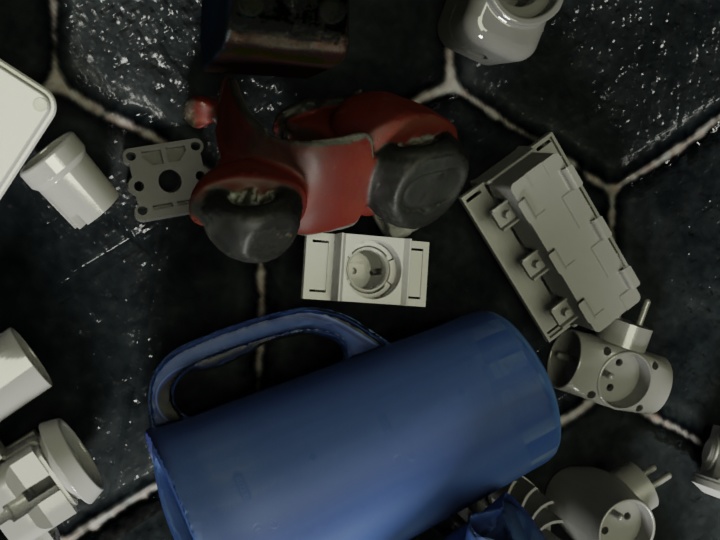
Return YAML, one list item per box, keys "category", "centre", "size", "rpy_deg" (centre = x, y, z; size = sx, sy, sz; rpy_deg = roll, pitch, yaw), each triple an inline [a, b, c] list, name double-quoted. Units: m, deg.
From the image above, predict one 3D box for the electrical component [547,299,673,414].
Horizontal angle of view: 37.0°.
- category: "electrical component"
  centre: [0.182, 0.055, 0.757]
  size: [0.077, 0.044, 0.079]
  rpy_deg: [17, 96, -19]

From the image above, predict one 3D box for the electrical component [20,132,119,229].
- category: "electrical component"
  centre: [-0.171, -0.052, 0.638]
  size: [0.040, 0.040, 0.046]
  rpy_deg: [-41, 112, -8]

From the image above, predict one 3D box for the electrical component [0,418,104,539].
- category: "electrical component"
  centre: [-0.192, 0.125, 0.645]
  size: [0.057, 0.058, 0.078]
  rpy_deg: [-32, 105, -8]

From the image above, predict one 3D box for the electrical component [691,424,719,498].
- category: "electrical component"
  centre: [0.288, 0.148, 0.786]
  size: [0.080, 0.080, 0.051]
  rpy_deg: [19, 86, -19]

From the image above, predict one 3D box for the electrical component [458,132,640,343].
- category: "electrical component"
  centre: [0.133, -0.020, 0.723]
  size: [0.079, 0.063, 0.121]
  rpy_deg: [-36, 106, -10]

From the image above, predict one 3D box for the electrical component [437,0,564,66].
- category: "electrical component"
  centre: [0.096, -0.183, 0.692]
  size: [0.054, 0.059, 0.095]
  rpy_deg: [21, 91, -19]

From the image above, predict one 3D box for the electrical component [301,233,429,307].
- category: "electrical component"
  centre: [0.000, 0.000, 0.684]
  size: [0.081, 0.064, 0.042]
  rpy_deg: [5, 88, -17]

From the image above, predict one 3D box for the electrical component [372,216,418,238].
- category: "electrical component"
  centre: [0.039, -0.046, 0.706]
  size: [0.061, 0.035, 0.035]
  rpy_deg: [-28, 105, -14]

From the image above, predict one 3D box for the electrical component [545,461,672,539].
- category: "electrical component"
  centre: [0.182, 0.160, 0.755]
  size: [0.079, 0.077, 0.043]
  rpy_deg: [-29, 104, -13]

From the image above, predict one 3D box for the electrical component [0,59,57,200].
- category: "electrical component"
  centre: [-0.237, -0.094, 0.602]
  size: [0.113, 0.057, 0.078]
  rpy_deg: [33, 87, -18]

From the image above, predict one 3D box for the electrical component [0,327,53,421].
- category: "electrical component"
  centre: [-0.236, 0.058, 0.629]
  size: [0.077, 0.043, 0.079]
  rpy_deg: [-35, 106, -10]
